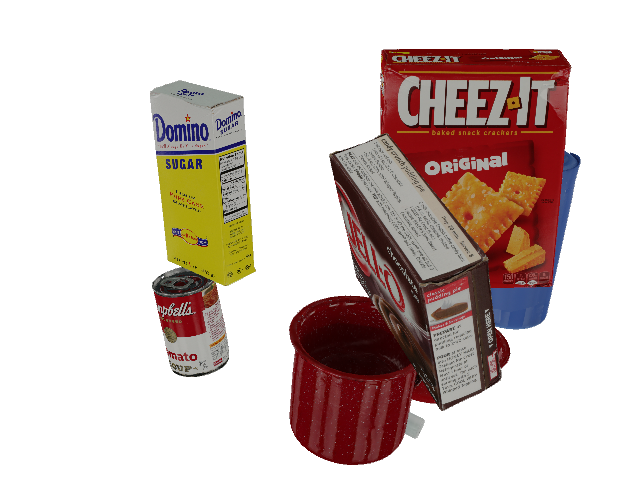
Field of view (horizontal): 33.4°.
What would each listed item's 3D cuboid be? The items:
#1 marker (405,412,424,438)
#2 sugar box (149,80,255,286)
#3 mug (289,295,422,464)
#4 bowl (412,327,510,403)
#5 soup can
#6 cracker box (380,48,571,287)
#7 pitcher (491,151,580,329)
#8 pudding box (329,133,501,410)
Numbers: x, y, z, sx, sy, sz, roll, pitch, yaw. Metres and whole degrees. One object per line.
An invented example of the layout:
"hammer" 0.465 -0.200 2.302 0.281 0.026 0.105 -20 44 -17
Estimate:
"marker" 0.034 0.139 0.940 0.121 0.020 0.020 25 7 16
"sugar box" -0.110 -0.054 0.997 0.093 0.176 0.048 19 34 41
"mug" 0.031 0.093 0.730 0.117 0.081 0.093 -18 39 -34
"bowl" 0.117 0.126 1.135 0.162 0.055 0.162 5 24 -3
"soup can" -0.139 0.087 1.156 0.068 0.102 0.068 -7 24 3
"cracker box" 0.135 -0.062 0.973 0.164 0.214 0.072 0 22 1
"pitcher" 0.256 -0.006 1.424 0.149 0.243 0.145 5 24 4
"pudding box" 0.046 0.013 0.533 0.039 0.090 0.114 -24 43 -10
